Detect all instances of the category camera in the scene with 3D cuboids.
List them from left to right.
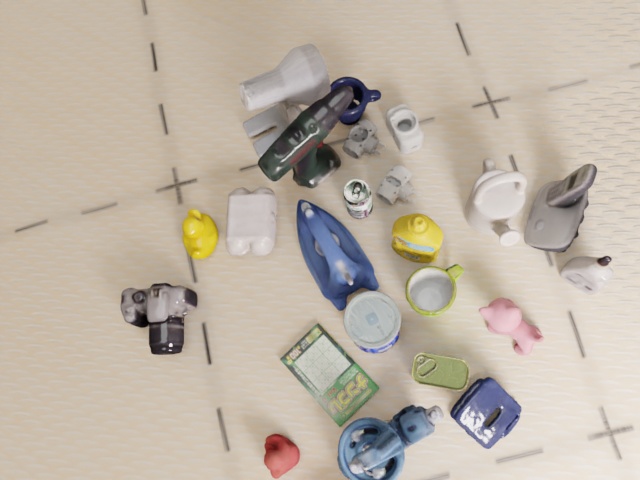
[{"bbox_3d":[-0.329,0.162,1.157,0.143,0.101,0.137,-5,74,6],"label":"camera"}]

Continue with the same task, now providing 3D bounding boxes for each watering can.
[{"bbox_3d":[0.340,-0.076,1.088,0.101,0.194,0.172,-31,73,-2],"label":"watering can"}]

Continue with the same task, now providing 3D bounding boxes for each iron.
[{"bbox_3d":[0.010,0.004,1.136,0.118,0.141,0.258,-31,73,-2],"label":"iron"}]

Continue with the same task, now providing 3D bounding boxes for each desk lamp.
[{"bbox_3d":[-0.076,-0.289,1.189,0.203,0.214,0.118,-29,73,-1],"label":"desk lamp"}]

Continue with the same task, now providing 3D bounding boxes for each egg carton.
[{"bbox_3d":[-0.144,-0.039,1.205,0.107,0.069,0.150,-3,74,7],"label":"egg carton"}]

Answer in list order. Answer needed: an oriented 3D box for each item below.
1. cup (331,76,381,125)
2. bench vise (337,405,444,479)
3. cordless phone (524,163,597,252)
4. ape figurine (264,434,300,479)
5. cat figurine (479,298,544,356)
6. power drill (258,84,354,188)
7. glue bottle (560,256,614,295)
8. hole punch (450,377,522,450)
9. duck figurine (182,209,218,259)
[{"bbox_3d":[0.074,-0.292,1.233,0.117,0.095,0.091,-6,74,6],"label":"cup"},{"bbox_3d":[0.111,0.342,0.989,0.121,0.220,0.207,40,83,16],"label":"bench vise"},{"bbox_3d":[0.457,-0.060,1.074,0.094,0.185,0.148,17,78,12],"label":"cordless phone"},{"bbox_3d":[-0.079,0.404,1.063,0.076,0.092,0.078,8,76,10],"label":"ape figurine"},{"bbox_3d":[0.358,0.154,1.063,0.127,0.118,0.067,36,82,15],"label":"cat figurine"},{"bbox_3d":[-0.016,-0.192,1.158,0.230,0.208,0.075,-41,73,-5],"label":"power drill"},{"bbox_3d":[0.496,0.055,1.043,0.078,0.173,0.037,37,82,15],"label":"glue bottle"},{"bbox_3d":[0.305,0.313,1.040,0.101,0.091,0.109,41,83,16],"label":"hole punch"},{"bbox_3d":[-0.261,-0.016,1.205,0.077,0.086,0.104,-4,74,6],"label":"duck figurine"}]
